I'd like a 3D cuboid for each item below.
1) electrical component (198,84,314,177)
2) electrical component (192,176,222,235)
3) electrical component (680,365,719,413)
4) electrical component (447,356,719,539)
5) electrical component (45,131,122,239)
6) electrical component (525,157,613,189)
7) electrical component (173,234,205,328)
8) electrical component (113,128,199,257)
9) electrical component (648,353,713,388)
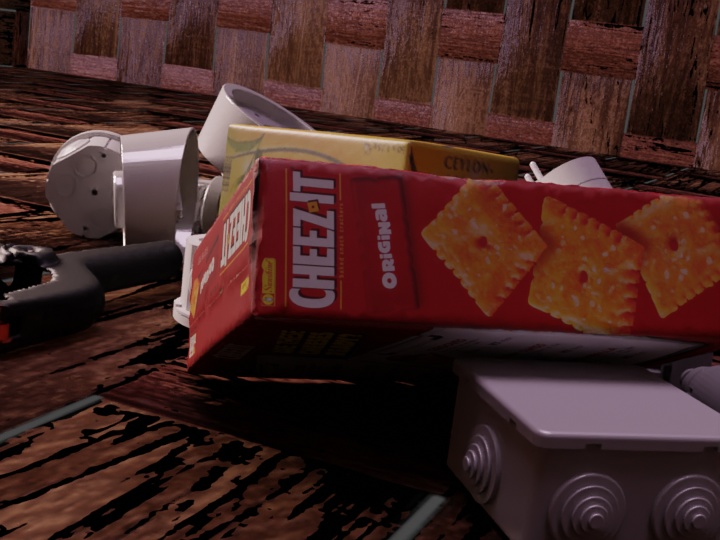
[{"bbox_3d":[-0.076,-0.089,0.838,0.108,0.060,0.108,32,16,-11],"label":"electrical component"},{"bbox_3d":[-0.131,-0.048,0.855,0.057,0.058,0.078,7,11,13],"label":"electrical component"},{"bbox_3d":[0.179,0.065,0.524,0.040,0.040,0.078,5,12,-11],"label":"electrical component"},{"bbox_3d":[0.088,0.071,0.417,0.100,0.048,0.100,4,12,-16],"label":"electrical component"},{"bbox_3d":[-0.206,-0.067,0.847,0.080,0.080,0.051,6,17,-8],"label":"electrical component"},{"bbox_3d":[0.146,-0.048,0.823,0.052,0.073,0.138,-20,-22,-14],"label":"electrical component"},{"bbox_3d":[-0.066,0.010,0.623,0.080,0.051,0.080,7,11,-1],"label":"electrical component"},{"bbox_3d":[-0.142,-0.051,0.765,0.064,0.099,0.099,-2,13,-13],"label":"electrical component"},{"bbox_3d":[0.164,0.046,0.607,0.064,0.042,0.081,8,11,13],"label":"electrical component"}]
